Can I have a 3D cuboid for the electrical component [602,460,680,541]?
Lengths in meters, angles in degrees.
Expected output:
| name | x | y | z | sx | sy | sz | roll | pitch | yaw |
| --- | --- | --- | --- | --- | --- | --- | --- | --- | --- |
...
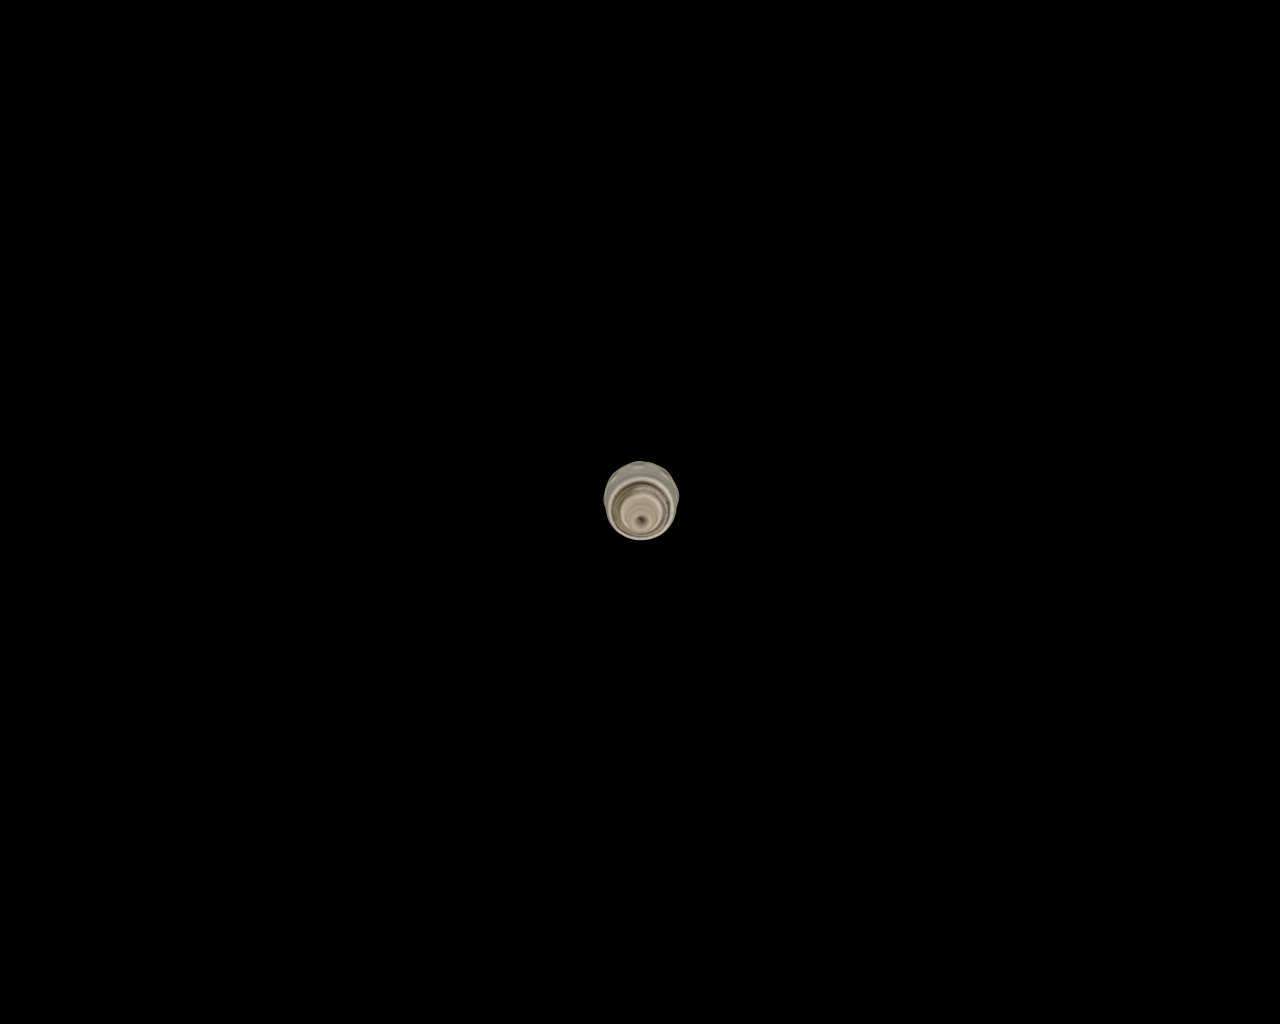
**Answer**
| name | x | y | z | sx | sy | sz | roll | pitch | yaw |
| --- | --- | --- | --- | --- | --- | --- | --- | --- | --- |
| electrical component | 0.001 | -0.003 | 0.650 | 0.048 | 0.048 | 0.062 | 0 | 16 | 0 |
